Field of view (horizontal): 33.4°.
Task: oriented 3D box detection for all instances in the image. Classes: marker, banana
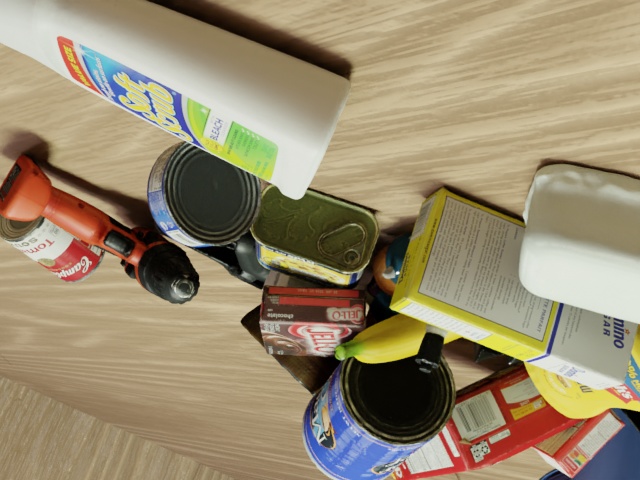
[{"bbox_3d":[0.096,0.043,0.812,0.020,0.121,0.020,17,163,5],"label":"marker"},{"bbox_3d":[0.109,0.064,0.868,0.198,0.037,0.069,-22,-178,4],"label":"banana"}]

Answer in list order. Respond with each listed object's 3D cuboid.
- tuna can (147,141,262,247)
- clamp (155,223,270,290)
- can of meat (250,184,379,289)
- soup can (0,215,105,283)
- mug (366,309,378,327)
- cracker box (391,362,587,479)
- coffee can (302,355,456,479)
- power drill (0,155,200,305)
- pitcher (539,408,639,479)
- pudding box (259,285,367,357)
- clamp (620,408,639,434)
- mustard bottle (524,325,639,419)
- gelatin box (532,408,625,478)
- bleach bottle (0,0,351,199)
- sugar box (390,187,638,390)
[{"bbox_3d":[-0.090,-0.037,0.828,0.086,0.086,0.034,30,159,-29],"label":"tuna can"},{"bbox_3d":[-0.082,0.016,1.041,0.120,0.039,0.171,22,167,30],"label":"clamp"},{"bbox_3d":[-0.006,0.001,0.897,0.102,0.057,0.084,19,163,4],"label":"can of meat"},{"bbox_3d":[-0.283,-0.006,1.129,0.069,0.068,0.102,7,157,31],"label":"soup can"},{"bbox_3d":[0.074,0.098,1.044,0.093,0.081,0.117,6,157,34],"label":"mug"},{"bbox_3d":[0.163,0.177,1.060,0.164,0.072,0.214,-21,170,-19],"label":"cracker box"},{"bbox_3d":[0.049,0.152,0.948,0.102,0.102,0.140,21,151,-4],"label":"coffee can"},{"bbox_3d":[-0.209,-0.006,1.010,0.187,0.057,0.185,33,176,-25],"label":"power drill"},{"bbox_3d":[0.295,0.281,1.084,0.149,0.242,0.145,21,161,-5],"label":"pitcher"},{"bbox_3d":[-0.005,0.074,0.944,0.090,0.039,0.113,3,162,2],"label":"pudding box"},{"bbox_3d":[0.340,0.222,0.978,0.210,0.036,0.164,48,-165,-11],"label":"clamp"},{"bbox_3d":[0.252,0.098,0.881,0.096,0.058,0.192,61,151,-4],"label":"mustard bottle"},{"bbox_3d":[0.251,0.192,1.044,0.030,0.073,0.089,46,176,1],"label":"gelatin box"},{"bbox_3d":[-0.110,-0.112,0.683,0.251,0.068,0.103,23,161,-3],"label":"bleach bottle"},{"bbox_3d":[0.149,0.038,0.790,0.176,0.093,0.048,23,161,-10],"label":"sugar box"}]
